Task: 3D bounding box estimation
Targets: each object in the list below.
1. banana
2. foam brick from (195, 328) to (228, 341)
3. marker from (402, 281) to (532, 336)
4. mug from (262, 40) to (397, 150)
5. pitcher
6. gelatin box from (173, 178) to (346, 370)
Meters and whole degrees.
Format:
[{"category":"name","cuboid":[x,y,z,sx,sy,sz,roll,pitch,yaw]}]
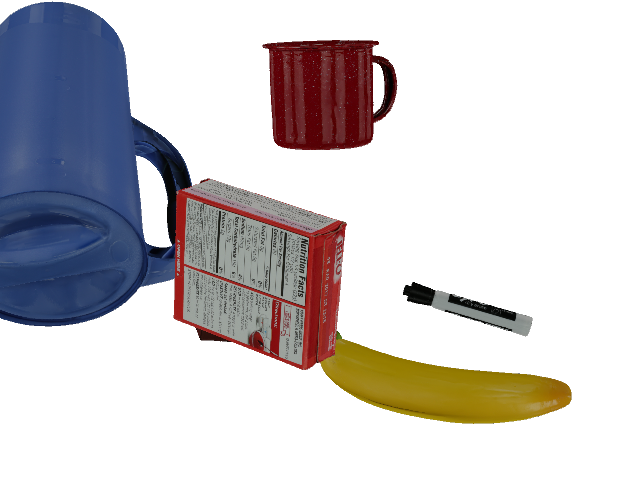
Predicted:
[{"category":"banana","cuboid":[0.072,0.096,0.749,0.198,0.037,0.069,12,35,31]},{"category":"foam brick","cuboid":[-0.085,0.048,0.981,0.053,0.078,0.051,4,14,-14]},{"category":"marker","cuboid":[0.135,0.063,0.989,0.121,0.020,0.020,17,1,4]},{"category":"mug","cuboid":[0.011,-0.119,0.862,0.117,0.081,0.093,-10,15,-32]},{"category":"pitcher","cuboid":[-0.187,-0.065,0.791,0.145,0.243,0.149,-23,-44,13]},{"category":"gelatin box","cuboid":[-0.032,0.016,0.537,0.089,0.073,0.030,18,26,30]}]
